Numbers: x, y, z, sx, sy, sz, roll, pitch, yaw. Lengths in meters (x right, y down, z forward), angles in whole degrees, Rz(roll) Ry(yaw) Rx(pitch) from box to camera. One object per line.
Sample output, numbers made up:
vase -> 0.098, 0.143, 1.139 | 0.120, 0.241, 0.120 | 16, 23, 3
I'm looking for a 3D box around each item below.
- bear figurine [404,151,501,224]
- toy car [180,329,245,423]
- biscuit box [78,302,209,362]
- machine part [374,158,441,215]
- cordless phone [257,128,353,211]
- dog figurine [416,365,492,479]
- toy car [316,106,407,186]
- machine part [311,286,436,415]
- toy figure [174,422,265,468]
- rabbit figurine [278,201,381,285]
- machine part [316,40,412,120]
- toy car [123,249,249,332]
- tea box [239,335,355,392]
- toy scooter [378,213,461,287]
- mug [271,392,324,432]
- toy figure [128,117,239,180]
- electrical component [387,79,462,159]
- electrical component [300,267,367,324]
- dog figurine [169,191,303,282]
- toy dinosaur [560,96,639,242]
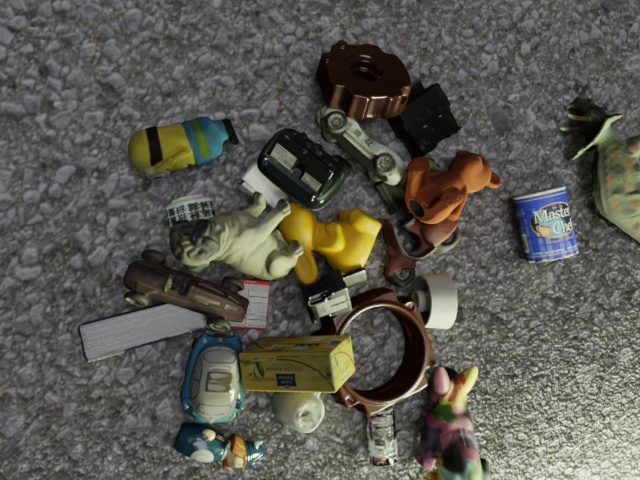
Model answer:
bear figurine -> 0.253, -0.114, 0.992 | 0.196, 0.131, 0.120 | -33, 70, -18
toy car -> -0.172, 0.235, 0.901 | 0.109, 0.103, 0.161 | 9, 87, -18
biscuit box -> -0.286, 0.142, 0.891 | 0.203, 0.059, 0.062 | -13, 90, -17
machine part -> 0.177, -0.115, 1.059 | 0.139, 0.039, 0.084 | -33, 92, -15
cordless phone -> -0.012, -0.142, 0.953 | 0.146, 0.184, 0.088 | 38, 121, 3
dog figurine -> 0.250, 0.342, 0.994 | 0.108, 0.192, 0.219 | 1, 103, -11
toy car -> 0.074, -0.176, 0.996 | 0.202, 0.073, 0.056 | 41, 81, 0
machine part -> 0.100, 0.202, 0.995 | 0.201, 0.087, 0.201 | -21, 95, -17
toy figure -> -0.170, 0.356, 0.919 | 0.154, 0.064, 0.058 | 21, 65, -11
rabbit figurine -> -0.002, -0.003, 0.964 | 0.173, 0.122, 0.162 | 25, 97, -17
machine part -> 0.081, -0.294, 0.985 | 0.179, 0.056, 0.179 | 7, 52, -9
toy car -> -0.214, 0.081, 0.862 | 0.202, 0.053, 0.089 | 19, 60, -4
tea box -> -0.038, 0.205, 0.899 | 0.170, 0.098, 0.068 | -7, 95, 25
toy scooter -> 0.177, -0.010, 1.036 | 0.184, 0.075, 0.135 | -38, 95, -12
mug -> -0.025, 0.286, 0.941 | 0.080, 0.107, 0.109 | 45, 78, -12
toy figure -> -0.232, -0.163, 0.912 | 0.180, 0.082, 0.089 | -25, 83, -12
electrical component -> 0.200, -0.243, 1.061 | 0.115, 0.058, 0.134 | -37, 99, -17
electrical component -> 0.030, 0.091, 0.927 | 0.119, 0.074, 0.048 | -17, 49, -7
dog figurine -> -0.139, 0.024, 0.864 | 0.190, 0.121, 0.172 | -29, 110, -31
toy dinosaur -> 0.653, -0.126, 1.171 | 0.192, 0.131, 0.404 | -17, 97, -5
